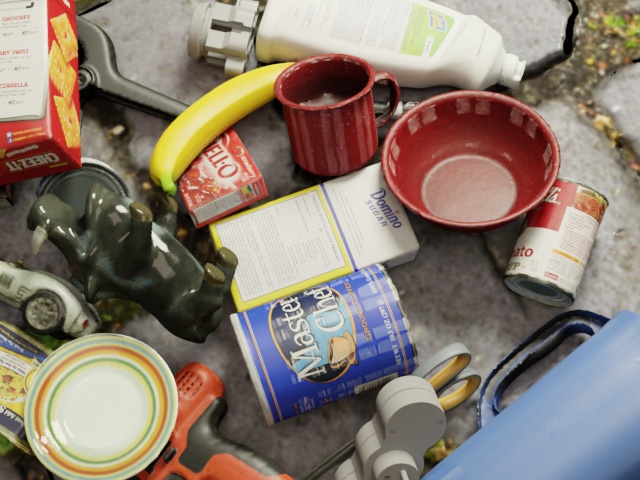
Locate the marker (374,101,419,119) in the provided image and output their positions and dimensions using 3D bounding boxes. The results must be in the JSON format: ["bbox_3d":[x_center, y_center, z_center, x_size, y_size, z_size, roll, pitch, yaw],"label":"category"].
[{"bbox_3d":[0.097,-0.125,1.032,0.121,0.020,0.020,1,75,0],"label":"marker"}]

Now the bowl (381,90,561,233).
[{"bbox_3d":[0.137,-0.061,0.982,0.162,0.055,0.162,-4,54,5],"label":"bowl"}]

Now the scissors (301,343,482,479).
[{"bbox_3d":[0.067,0.165,0.949,0.202,0.096,0.016,-47,51,18],"label":"scissors"}]

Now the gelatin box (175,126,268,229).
[{"bbox_3d":[-0.098,-0.060,0.988,0.073,0.030,0.089,-25,45,-6],"label":"gelatin box"}]

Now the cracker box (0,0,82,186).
[{"bbox_3d":[-0.305,-0.152,0.963,0.164,0.072,0.214,-12,65,9],"label":"cracker box"}]

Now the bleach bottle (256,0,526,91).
[{"bbox_3d":[0.071,-0.188,1.027,0.251,0.068,0.102,17,75,2],"label":"bleach bottle"}]

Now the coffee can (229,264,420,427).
[{"bbox_3d":[0.003,0.091,0.931,0.140,0.103,0.103,-19,76,-6],"label":"coffee can"}]

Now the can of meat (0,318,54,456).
[{"bbox_3d":[-0.271,0.127,0.944,0.102,0.057,0.084,31,75,7],"label":"can of meat"}]

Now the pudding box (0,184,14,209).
[{"bbox_3d":[-0.352,-0.066,1.003,0.113,0.039,0.090,-13,76,-4],"label":"pudding box"}]

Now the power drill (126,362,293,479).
[{"bbox_3d":[-0.103,0.218,0.899,0.188,0.057,0.184,34,75,23],"label":"power drill"}]

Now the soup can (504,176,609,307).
[{"bbox_3d":[0.215,0.002,0.974,0.068,0.068,0.102,21,77,5],"label":"soup can"}]

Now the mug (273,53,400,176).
[{"bbox_3d":[0.020,-0.118,0.985,0.117,0.081,0.093,-23,41,-15],"label":"mug"}]

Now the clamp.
[{"bbox_3d":[-0.233,-0.138,1.024,0.164,0.036,0.210,-39,82,-10],"label":"clamp"}]

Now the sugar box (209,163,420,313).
[{"bbox_3d":[-0.006,0.001,0.985,0.176,0.048,0.093,-18,74,-8],"label":"sugar box"}]

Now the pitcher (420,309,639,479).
[{"bbox_3d":[0.201,0.173,0.908,0.242,0.149,0.145,-35,95,-6],"label":"pitcher"}]

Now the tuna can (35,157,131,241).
[{"bbox_3d":[-0.217,-0.032,0.978,0.086,0.034,0.086,-5,105,-17],"label":"tuna can"}]

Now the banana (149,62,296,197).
[{"bbox_3d":[-0.096,-0.106,0.985,0.070,0.037,0.197,23,57,30],"label":"banana"}]
